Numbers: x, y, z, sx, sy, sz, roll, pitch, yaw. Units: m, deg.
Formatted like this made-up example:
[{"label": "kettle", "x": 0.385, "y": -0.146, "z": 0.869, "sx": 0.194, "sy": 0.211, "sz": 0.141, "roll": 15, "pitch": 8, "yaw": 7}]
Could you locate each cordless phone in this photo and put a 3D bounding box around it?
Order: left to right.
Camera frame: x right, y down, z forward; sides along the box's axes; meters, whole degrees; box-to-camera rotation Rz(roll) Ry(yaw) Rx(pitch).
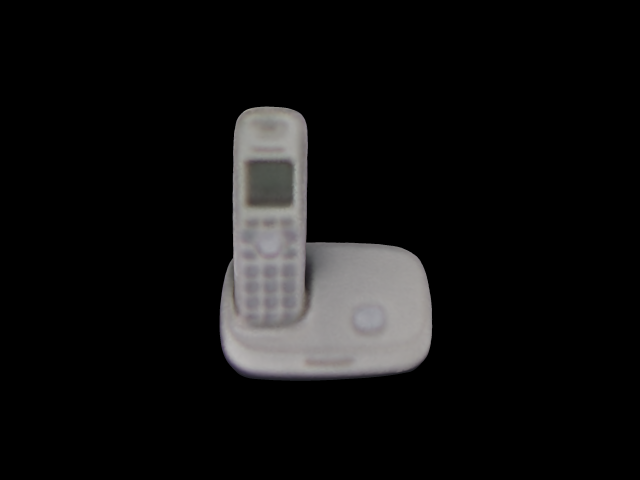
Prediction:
[{"label": "cordless phone", "x": 0.004, "y": 0.001, "z": 0.400, "sx": 0.147, "sy": 0.185, "sz": 0.094, "roll": -1, "pitch": 11, "yaw": -3}]
